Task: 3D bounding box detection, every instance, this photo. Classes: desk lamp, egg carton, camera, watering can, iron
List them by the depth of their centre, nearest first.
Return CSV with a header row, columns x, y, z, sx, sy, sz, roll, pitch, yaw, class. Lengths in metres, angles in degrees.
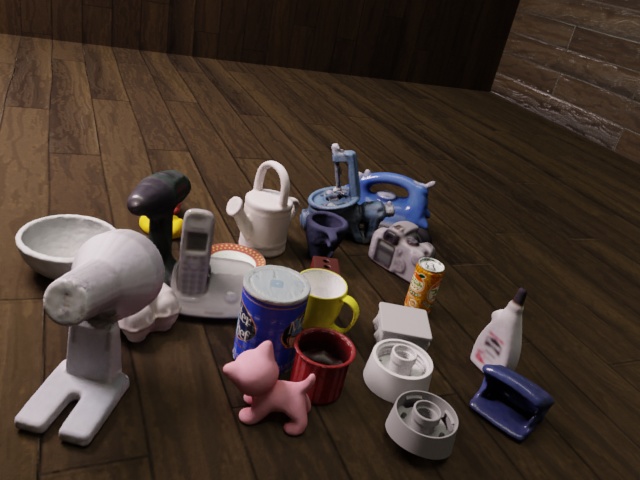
x,y,z,sx,sy,sz,roll,pitch,yaw,class
-0.291,0.111,0.741,0.118,0.213,0.203,13,27,1,desk lamp
-0.302,0.098,0.922,0.149,0.069,0.107,30,32,30,egg carton
-0.111,-0.067,1.184,0.100,0.194,0.173,22,28,18,watering can
0.203,0.013,1.267,0.142,0.101,0.137,32,33,34,camera
0.160,-0.112,1.444,0.258,0.141,0.119,15,27,6,iron

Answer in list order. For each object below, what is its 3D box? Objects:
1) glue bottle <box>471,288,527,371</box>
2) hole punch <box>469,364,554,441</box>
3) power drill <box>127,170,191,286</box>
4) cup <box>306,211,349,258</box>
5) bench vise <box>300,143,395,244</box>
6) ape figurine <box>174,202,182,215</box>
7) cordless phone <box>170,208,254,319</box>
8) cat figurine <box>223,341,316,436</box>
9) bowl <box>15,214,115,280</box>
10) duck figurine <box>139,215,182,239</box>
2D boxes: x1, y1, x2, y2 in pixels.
x,y,z,sx,sy,sz,roll,pitch,yaw,class
0.311,0.154,0.963,0.037,0.173,0.077,-9,34,-36,glue bottle
0.302,0.236,0.892,0.108,0.091,0.101,32,33,33,hole punch
-0.285,-0.023,1.007,0.075,0.208,0.229,11,27,-2,power drill
0.011,0.004,1.208,0.092,0.095,0.117,4,28,-16,cup
0.070,-0.111,1.317,0.208,0.220,0.121,0,29,-22,bench vise
-0.338,-0.098,1.259,0.077,0.092,0.076,21,28,17,ape figurine
-0.172,0.040,0.961,0.148,0.185,0.094,4,28,-15,cordless phone
-0.068,0.195,0.783,0.128,0.118,0.067,12,27,-2,cat figurine
-0.437,0.024,1.001,0.167,0.075,0.167,10,27,-5,bowl
-0.325,-0.057,1.191,0.104,0.086,0.078,22,28,18,duck figurine
